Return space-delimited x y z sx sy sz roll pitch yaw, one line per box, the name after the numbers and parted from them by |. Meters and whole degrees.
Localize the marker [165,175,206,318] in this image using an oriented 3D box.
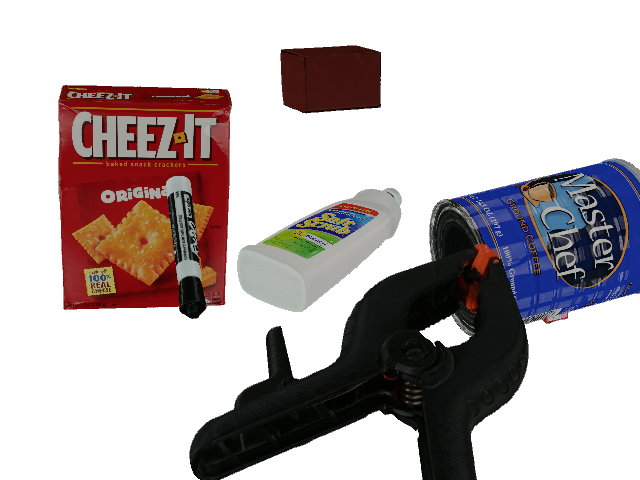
-0.097 0.004 0.769 0.020 0.121 0.020 -8 -37 -6 | marker

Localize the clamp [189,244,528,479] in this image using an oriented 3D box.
0.044 0.065 0.437 0.120 0.039 0.171 32 52 22 | clamp

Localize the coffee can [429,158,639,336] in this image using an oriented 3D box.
0.164 0.005 0.778 0.140 0.103 0.103 -14 3 -14 | coffee can

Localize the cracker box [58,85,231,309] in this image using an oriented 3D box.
-0.173 -0.040 1.053 0.164 0.214 0.072 0 21 -10 | cracker box

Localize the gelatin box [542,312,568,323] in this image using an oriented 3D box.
0.233 0.031 1.126 0.030 0.089 0.073 -11 28 -15 | gelatin box

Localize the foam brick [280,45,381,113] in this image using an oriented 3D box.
0.010 -0.145 0.958 0.078 0.051 0.053 -7 19 -23 | foam brick

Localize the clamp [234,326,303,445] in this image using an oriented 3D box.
-0.016 0.161 1.091 0.165 0.036 0.209 12 28 18 | clamp

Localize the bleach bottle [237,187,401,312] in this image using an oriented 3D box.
0.015 -0.005 1.298 0.103 0.068 0.250 20 37 29 | bleach bottle
